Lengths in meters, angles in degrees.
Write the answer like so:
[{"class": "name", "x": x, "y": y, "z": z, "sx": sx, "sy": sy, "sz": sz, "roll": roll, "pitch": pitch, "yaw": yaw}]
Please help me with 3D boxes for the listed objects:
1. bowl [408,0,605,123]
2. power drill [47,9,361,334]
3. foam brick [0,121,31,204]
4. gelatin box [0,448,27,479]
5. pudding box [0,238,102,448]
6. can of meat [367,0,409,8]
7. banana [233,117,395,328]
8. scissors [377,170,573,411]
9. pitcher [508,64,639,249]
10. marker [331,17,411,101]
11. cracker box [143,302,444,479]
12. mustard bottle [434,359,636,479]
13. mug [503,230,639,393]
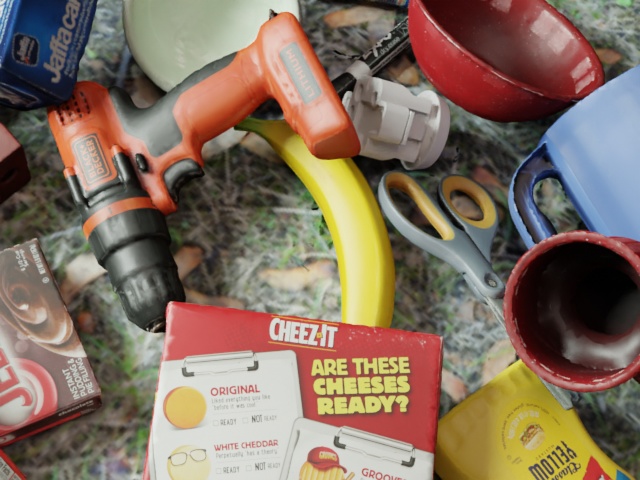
[{"class": "bowl", "x": 0.122, "y": -0.135, "z": 0.768, "sx": 0.162, "sy": 0.055, "sz": 0.162, "roll": 20, "pitch": 39, "yaw": -17}, {"class": "power drill", "x": -0.072, "y": -0.052, "z": 0.694, "sx": 0.187, "sy": 0.057, "sz": 0.184, "roll": -25, "pitch": 72, "yaw": 0}, {"class": "foam brick", "x": -0.236, "y": -0.044, "z": 0.695, "sx": 0.051, "sy": 0.053, "sz": 0.078, "roll": 42, "pitch": 68, "yaw": 11}, {"class": "gelatin box", "x": -0.207, "y": 0.154, "z": 0.595, "sx": 0.030, "sy": 0.073, "sz": 0.089, "roll": 27, "pitch": 64, "yaw": 20}, {"class": "pudding box", "x": -0.196, "y": 0.067, "z": 0.657, "sx": 0.090, "sy": 0.039, "sz": 0.113, "roll": -22, "pitch": 71, "yaw": -17}, {"class": "can of meat", "x": 0.039, "y": -0.232, "z": 0.820, "sx": 0.084, "sy": 0.057, "sz": 0.102, "roll": 10, "pitch": 64, "yaw": -6}, {"class": "banana", "x": 0.010, "y": -0.010, "z": 0.725, "sx": 0.069, "sy": 0.037, "sz": 0.198, "roll": -24, "pitch": 71, "yaw": -10}, {"class": "scissors", "x": 0.119, "y": 0.021, "z": 0.711, "sx": 0.096, "sy": 0.016, "sz": 0.202, "roll": -23, "pitch": 61, "yaw": -40}, {"class": "pitcher", "x": 0.248, "y": 0.009, "z": 0.708, "sx": 0.144, "sy": 0.149, "sz": 0.243, "roll": -8, "pitch": 66, "yaw": -46}, {"class": "marker", "x": 0.045, "y": -0.138, "z": 0.798, "sx": 0.020, "sy": 0.020, "sz": 0.121, "roll": 43, "pitch": 67, "yaw": 11}, {"class": "cracker box", "x": -0.021, "y": 0.155, "z": 0.613, "sx": 0.164, "sy": 0.072, "sz": 0.213, "roll": 8, "pitch": 71, "yaw": -5}, {"class": "mustard bottle", "x": 0.154, "y": 0.171, "z": 0.650, "sx": 0.096, "sy": 0.058, "sz": 0.192, "roll": -30, "pitch": 73, "yaw": -28}, {"class": "mug", "x": 0.176, "y": 0.048, "z": 0.639, "sx": 0.117, "sy": 0.093, "sz": 0.081, "roll": 48, "pitch": 24, "yaw": 20}]
